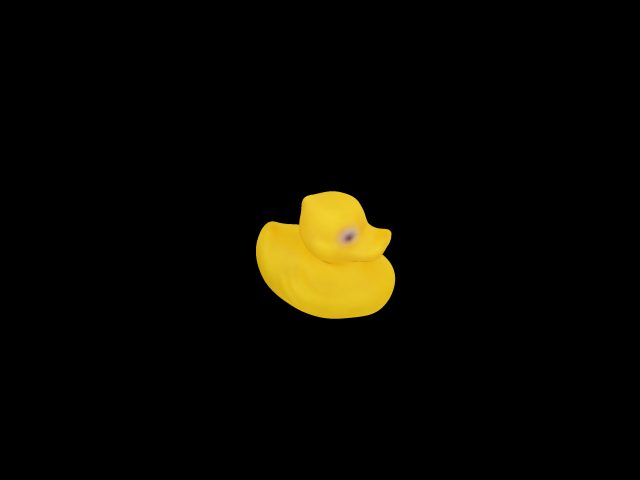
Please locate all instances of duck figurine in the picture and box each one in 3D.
[{"bbox_3d":[0.004,0.001,0.400,0.104,0.086,0.077,17,51,14],"label":"duck figurine"}]
